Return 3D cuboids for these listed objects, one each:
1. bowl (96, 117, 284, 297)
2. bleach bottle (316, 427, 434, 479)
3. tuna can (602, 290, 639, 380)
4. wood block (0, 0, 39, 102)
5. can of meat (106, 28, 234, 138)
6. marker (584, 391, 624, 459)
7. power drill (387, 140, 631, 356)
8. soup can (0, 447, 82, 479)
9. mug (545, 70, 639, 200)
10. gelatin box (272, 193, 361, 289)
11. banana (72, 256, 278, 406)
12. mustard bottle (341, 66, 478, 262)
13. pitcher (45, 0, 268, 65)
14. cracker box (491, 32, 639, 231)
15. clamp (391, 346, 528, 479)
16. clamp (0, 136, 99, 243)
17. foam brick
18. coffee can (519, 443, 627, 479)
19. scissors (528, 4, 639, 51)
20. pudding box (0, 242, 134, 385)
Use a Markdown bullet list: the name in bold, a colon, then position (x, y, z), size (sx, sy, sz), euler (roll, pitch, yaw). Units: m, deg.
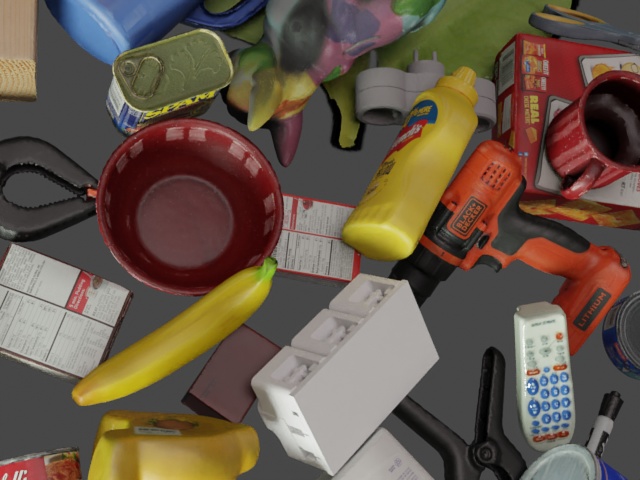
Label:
- **bowl**: position (-0.115, -0.023, 0.935), size (0.162, 0.055, 0.162), euler (4, 74, -13)
- **bleach bottle**: position (0.100, 0.281, 0.898), size (0.102, 0.068, 0.251), euler (-41, 89, -20)
- **tuna can**: position (0.314, 0.091, 1.019), size (0.086, 0.034, 0.086), euler (4, 73, -13)
- **wood block**: position (-0.293, -0.234, 0.935), size (0.090, 0.090, 0.206), euler (1, 74, -14)
- **can of meat**: position (-0.136, -0.136, 0.945), size (0.102, 0.084, 0.057), euler (-22, 85, -22)
- **marker**: position (0.251, 0.193, 0.981), size (0.020, 0.020, 0.121), euler (30, 70, -4)
- **power drill**: position (0.169, 0.028, 0.966), size (0.187, 0.057, 0.184), euler (31, 104, -14)
- **soup can**: position (-0.214, 0.219, 0.834), size (0.068, 0.069, 0.102), euler (-9, 77, -16)
- **mug**: position (0.249, -0.084, 0.951), size (0.093, 0.082, 0.117), euler (32, 71, -5)
- **gelatin box**: position (-0.007, 0.001, 0.969), size (0.089, 0.030, 0.073), euler (9, 73, -12)
- **banana**: position (-0.112, 0.074, 0.869), size (0.198, 0.069, 0.037), euler (-36, 65, 3)
- **mustard bottle**: position (0.091, -0.075, 0.945), size (0.058, 0.096, 0.191), euler (34, 71, -13)
- **pitcher**: position (-0.128, -0.266, 0.973), size (0.149, 0.145, 0.242), euler (35, 72, 14)
- **cracker box**: position (0.276, -0.100, 1.046), size (0.213, 0.072, 0.164), euler (7, 74, -13)
- **clamp**: position (0.128, 0.188, 0.943), size (0.120, 0.039, 0.171), euler (-11, 77, -14)
- **clamp**: position (-0.289, -0.039, 0.907), size (0.210, 0.036, 0.164), euler (14, 72, -10)
- **foam brick**: position (-0.074, 0.117, 0.907), size (0.053, 0.051, 0.078), euler (35, 69, -1)
- **coffee can**: position (0.243, 0.252, 0.902), size (0.140, 0.103, 0.102), euler (37, 69, -17)
- **scissors**: position (0.287, -0.194, 1.032), size (0.096, 0.016, 0.202), euler (-12, 33, -39)
- **pudding box**: position (-0.224, 0.064, 0.893), size (0.113, 0.039, 0.090), euler (22, 72, -5)
